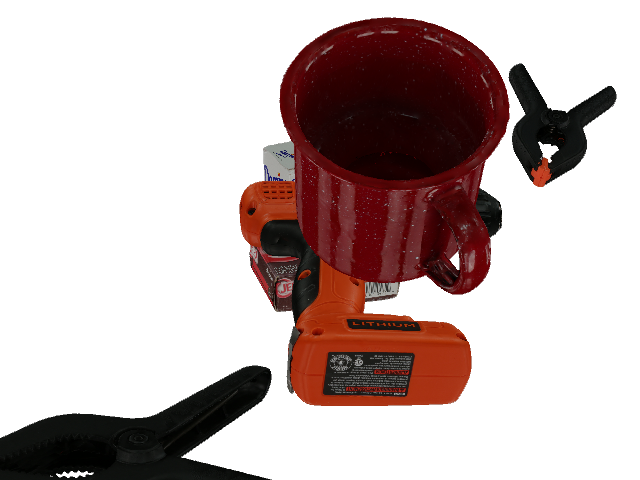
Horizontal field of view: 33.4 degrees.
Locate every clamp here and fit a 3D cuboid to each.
[{"bbox_3d":[0.244,-0.130,1.159,0.120,0.039,0.171,18,48,18],"label":"clamp"},{"bbox_3d":[-0.097,0.118,0.585,0.209,0.036,0.165,-1,21,-14],"label":"clamp"}]

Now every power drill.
[{"bbox_3d":[0.042,0.023,0.687,0.184,0.057,0.187,-1,35,-6],"label":"power drill"}]

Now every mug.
[{"bbox_3d":[0.036,-0.026,0.457,0.093,0.117,0.081,-26,-30,-17],"label":"mug"}]

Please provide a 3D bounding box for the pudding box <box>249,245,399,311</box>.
[{"bbox_3d":[0.002,0.021,0.926,0.113,0.039,0.090,-4,25,-17],"label":"pudding box"}]

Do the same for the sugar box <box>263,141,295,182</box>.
[{"bbox_3d":[-0.034,-0.020,1.275,0.048,0.176,0.093,-13,26,-19],"label":"sugar box"}]
